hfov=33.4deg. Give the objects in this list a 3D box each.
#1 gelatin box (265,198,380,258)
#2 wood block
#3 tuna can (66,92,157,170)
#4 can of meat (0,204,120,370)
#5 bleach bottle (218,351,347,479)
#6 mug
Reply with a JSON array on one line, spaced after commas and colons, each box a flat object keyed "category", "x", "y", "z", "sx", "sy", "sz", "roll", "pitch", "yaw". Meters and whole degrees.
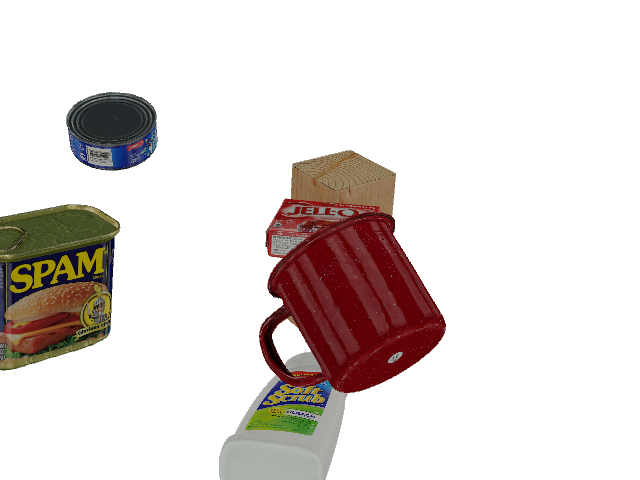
[{"category": "gelatin box", "x": 0.003, "y": -0.009, "z": 0.926, "sx": 0.089, "sy": 0.030, "sz": 0.073, "roll": 6, "pitch": 24, "yaw": 9}, {"category": "wood block", "x": 0.021, "y": 0.010, "z": 1.267, "sx": 0.090, "sy": 0.206, "sz": 0.090, "roll": -16, "pitch": 32, "yaw": -33}, {"category": "tuna can", "x": -0.201, "y": -0.106, "z": 1.035, "sx": 0.086, "sy": 0.034, "sz": 0.086, "roll": 2, "pitch": 42, "yaw": -2}, {"category": "can of meat", "x": -0.185, "y": 0.030, "z": 0.705, "sx": 0.101, "sy": 0.084, "sz": 0.058, "roll": -14, "pitch": 31, "yaw": -41}, {"category": "bleach bottle", "x": -0.028, "y": 0.176, "z": 1.098, "sx": 0.102, "sy": 0.068, "sz": 0.250, "roll": 5, "pitch": 19, "yaw": 6}, {"category": "mug", "x": 0.015, "y": 0.048, "z": 0.671, "sx": 0.117, "sy": 0.081, "sz": 0.093, "roll": -32, "pitch": -23, "yaw": 6}]
